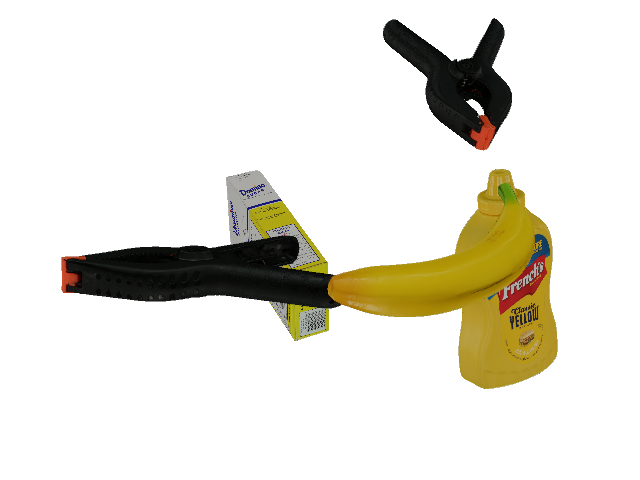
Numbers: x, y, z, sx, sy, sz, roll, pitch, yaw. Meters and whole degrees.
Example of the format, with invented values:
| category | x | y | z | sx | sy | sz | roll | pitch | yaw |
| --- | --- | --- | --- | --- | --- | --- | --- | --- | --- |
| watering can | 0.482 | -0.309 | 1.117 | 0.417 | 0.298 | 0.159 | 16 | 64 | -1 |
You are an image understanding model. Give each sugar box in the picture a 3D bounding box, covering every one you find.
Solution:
| category | x | y | z | sx | sy | sz | roll | pitch | yaw |
| --- | --- | --- | --- | --- | --- | --- | --- | --- | --- |
| sugar box | -0.045 | 0.012 | 1.096 | 0.048 | 0.093 | 0.176 | -15 | 41 | -17 |

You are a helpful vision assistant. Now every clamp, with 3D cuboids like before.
| category | x | y | z | sx | sy | sz | roll | pitch | yaw |
| --- | --- | --- | --- | --- | --- | --- | --- | --- | --- |
| clamp | -0.089 | 0.026 | 0.819 | 0.209 | 0.036 | 0.165 | -2 | 11 | -21 |
| clamp | 0.121 | -0.154 | 0.992 | 0.120 | 0.171 | 0.039 | -1 | -44 | -1 |

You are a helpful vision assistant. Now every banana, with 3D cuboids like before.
| category | x | y | z | sx | sy | sz | roll | pitch | yaw |
| --- | --- | --- | --- | --- | --- | --- | --- | --- | --- |
| banana | 0.094 | 0.018 | 0.756 | 0.197 | 0.037 | 0.070 | -26 | 49 | -38 |

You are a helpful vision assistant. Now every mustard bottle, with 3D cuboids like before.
| category | x | y | z | sx | sy | sz | roll | pitch | yaw |
| --- | --- | --- | --- | --- | --- | --- | --- | --- | --- |
| mustard bottle | 0.164 | 0.030 | 0.948 | 0.096 | 0.191 | 0.058 | -17 | 22 | -26 |
